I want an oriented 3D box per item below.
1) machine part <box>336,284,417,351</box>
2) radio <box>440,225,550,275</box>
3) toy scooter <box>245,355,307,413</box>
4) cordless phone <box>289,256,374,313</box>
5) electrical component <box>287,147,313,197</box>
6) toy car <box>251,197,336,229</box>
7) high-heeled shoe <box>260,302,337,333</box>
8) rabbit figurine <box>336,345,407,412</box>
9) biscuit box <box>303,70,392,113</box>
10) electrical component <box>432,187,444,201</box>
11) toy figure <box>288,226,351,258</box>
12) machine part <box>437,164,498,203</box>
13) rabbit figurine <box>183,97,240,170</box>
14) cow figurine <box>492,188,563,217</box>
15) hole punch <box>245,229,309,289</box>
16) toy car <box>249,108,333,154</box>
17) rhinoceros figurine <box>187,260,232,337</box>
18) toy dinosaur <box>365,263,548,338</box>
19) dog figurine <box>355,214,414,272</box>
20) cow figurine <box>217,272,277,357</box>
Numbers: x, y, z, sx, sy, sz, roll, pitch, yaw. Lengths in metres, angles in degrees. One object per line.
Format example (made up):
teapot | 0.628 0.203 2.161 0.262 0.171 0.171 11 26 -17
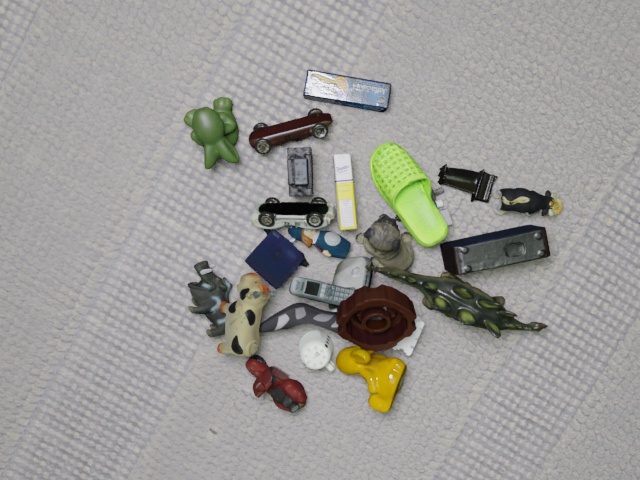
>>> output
machine part | 0.124 0.171 1.188 0.179 0.056 0.179 0 133 0
radio | 0.411 0.022 1.264 0.230 0.131 0.073 -13 94 1
toy scooter | -0.108 0.357 1.296 0.184 0.135 0.075 40 93 -5
cordless phone | 0.027 0.097 1.273 0.184 0.088 0.146 14 60 -1
electrical component | -0.045 -0.157 1.247 0.058 0.134 0.114 -4 98 1
toy car | -0.063 -0.061 1.273 0.202 0.073 0.056 1 130 10
high-heeled shoe | -0.016 0.215 1.303 0.249 0.086 0.145 -23 90 -7
rabbit figurine | 0.114 0.308 1.291 0.173 0.122 0.162 21 136 26
biscuit box | 0.064 -0.350 1.264 0.203 0.059 0.062 9 95 -1
electrical component | 0.251 -0.120 1.305 0.094 0.021 0.063 -20 94 2
toy figure | -0.003 -0.004 1.300 0.154 0.064 0.057 23 120 -6
machine part | 0.353 -0.140 1.296 0.139 0.039 0.084 18 101 -3
rabbit figurine | -0.251 -0.242 1.220 0.121 0.170 0.159 -14 95 2
cow figurine | 0.502 -0.091 1.271 0.167 0.098 0.068 4 89 0
hole punch | -0.109 0.047 1.291 0.142 0.092 0.116 41 90 0
toy car | -0.068 -0.253 1.263 0.202 0.089 0.053 -15 129 0
rhinoceros figurine | -0.260 0.143 1.306 0.112 0.073 0.190 -26 96 4
toy dinosaur | 0.315 0.135 1.244 0.472 0.198 0.105 18 92 -3
dog figurine | 0.166 0.025 1.236 0.172 0.190 0.121 39 94 -5
cow figurine | -0.168 0.172 1.243 0.127 0.085 0.194 1 84 39
